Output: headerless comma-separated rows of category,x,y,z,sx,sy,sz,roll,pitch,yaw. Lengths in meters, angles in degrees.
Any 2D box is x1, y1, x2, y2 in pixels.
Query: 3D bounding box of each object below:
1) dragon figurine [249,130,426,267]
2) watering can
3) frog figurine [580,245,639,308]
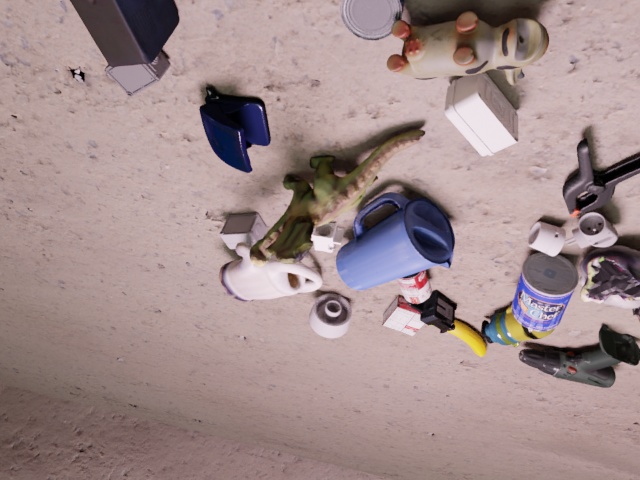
dragon figurine,0.003,-0.046,0.920,0.121,0.248,0.405,41,139,-21
watering can,-0.142,0.073,1.197,0.223,0.106,0.344,-12,156,30
frog figurine,0.575,0.070,0.983,0.159,0.124,0.135,1,150,-46
